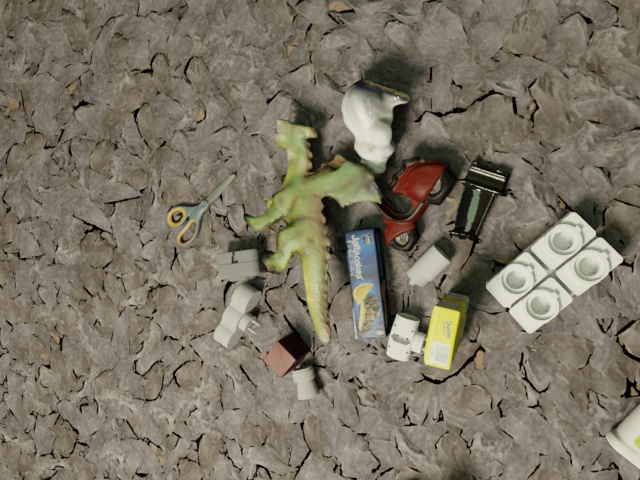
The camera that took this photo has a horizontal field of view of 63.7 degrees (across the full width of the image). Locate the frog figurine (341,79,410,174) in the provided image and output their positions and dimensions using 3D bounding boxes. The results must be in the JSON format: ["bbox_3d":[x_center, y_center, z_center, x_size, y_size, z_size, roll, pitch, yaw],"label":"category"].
[{"bbox_3d":[0.088,-0.207,0.944,0.139,0.122,0.157,41,116,50],"label":"frog figurine"}]

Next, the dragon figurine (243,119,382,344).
[{"bbox_3d":[0.003,-0.047,0.942,0.240,0.122,0.416,-37,68,21],"label":"dragon figurine"}]
